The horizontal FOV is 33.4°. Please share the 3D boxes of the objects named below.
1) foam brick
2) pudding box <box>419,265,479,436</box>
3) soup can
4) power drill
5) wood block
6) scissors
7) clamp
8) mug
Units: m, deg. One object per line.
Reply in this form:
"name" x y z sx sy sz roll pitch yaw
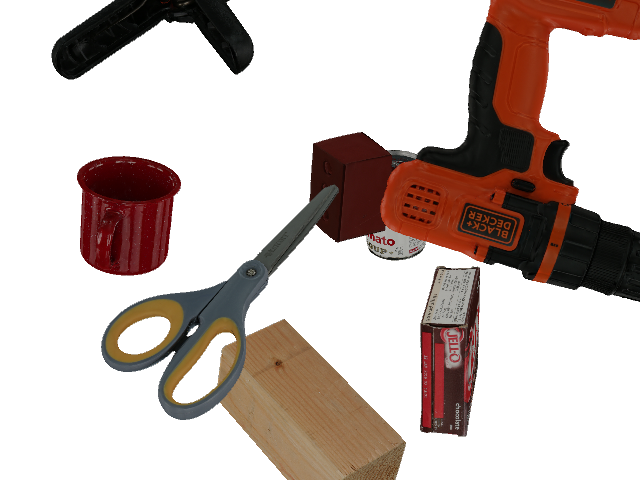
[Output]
"foam brick" 0.026 -0.047 0.939 0.051 0.078 0.053 -12 32 -27
"pudding box" 0.099 0.080 0.804 0.039 0.090 0.113 3 22 10
"soup can" 0.081 -0.038 1.163 0.068 0.102 0.068 -3 35 2
"power drill" 0.145 -0.068 0.642 0.184 0.188 0.057 17 6 5
"wood block" -0.015 0.192 1.148 0.090 0.090 0.206 -23 50 -33
"scissors" -0.064 0.025 0.665 0.096 0.201 0.016 12 -42 14
"clamp" -0.081 -0.152 0.665 0.120 0.171 0.039 10 -42 13
"mug" -0.180 -0.015 0.971 0.093 0.081 0.117 10 29 1
